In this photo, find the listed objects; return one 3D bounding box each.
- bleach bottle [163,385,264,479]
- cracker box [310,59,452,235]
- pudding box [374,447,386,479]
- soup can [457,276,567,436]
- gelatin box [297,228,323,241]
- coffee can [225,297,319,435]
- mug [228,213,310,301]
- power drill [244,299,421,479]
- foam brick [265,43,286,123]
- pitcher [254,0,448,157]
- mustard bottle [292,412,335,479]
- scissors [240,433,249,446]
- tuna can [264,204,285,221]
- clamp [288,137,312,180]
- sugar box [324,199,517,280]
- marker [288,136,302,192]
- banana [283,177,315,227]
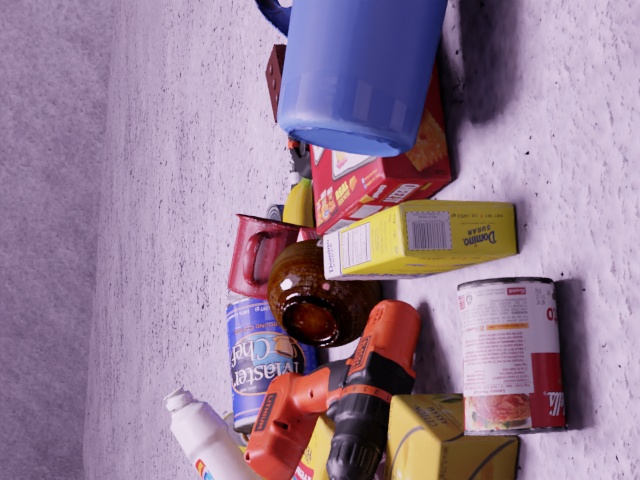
[{"bbox_3d":[-0.095,0.274,1.198,0.251,0.068,0.103,56,159,-2],"label":"bleach bottle"},{"bbox_3d":[0.046,-0.127,0.962,0.164,0.072,0.214,139,130,-64],"label":"cracker box"},{"bbox_3d":[0.051,0.255,0.997,0.113,0.039,0.090,-115,30,-56],"label":"pudding box"},{"bbox_3d":[0.128,0.079,0.718,0.069,0.068,0.102,152,117,-69],"label":"soup can"},{"bbox_3d":[0.009,0.028,1.067,0.030,0.073,0.089,-108,26,-43],"label":"gelatin box"},{"bbox_3d":[-0.051,0.141,1.201,0.103,0.102,0.140,131,136,-63],"label":"coffee can"},{"bbox_3d":[-0.055,0.020,1.121,0.117,0.093,0.081,0,-79,-77],"label":"mug"},{"bbox_3d":[0.009,0.156,0.938,0.188,0.057,0.184,-34,24,46],"label":"power drill"},{"bbox_3d":[-0.028,-0.177,1.214,0.053,0.051,0.078,115,149,-52],"label":"foam brick"},{"bbox_3d":[0.029,-0.194,0.823,0.149,0.144,0.243,2,81,64],"label":"pitcher"},{"bbox_3d":[0.003,0.239,1.108,0.096,0.058,0.192,-127,40,-54],"label":"mustard bottle"},{"bbox_3d":[-0.033,0.155,1.261,0.201,0.096,0.016,-67,-27,-8],"label":"scissors"},{"bbox_3d":[-0.043,-0.001,1.284,0.086,0.033,0.086,180,90,-71],"label":"tuna can"},{"bbox_3d":[-0.001,-0.095,1.154,0.172,0.039,0.120,162,113,-76],"label":"clamp"},{"bbox_3d":[0.073,0.004,0.845,0.176,0.093,0.048,150,119,-70],"label":"sugar box"},{"bbox_3d":[-0.028,-0.097,1.264,0.020,0.020,0.121,154,115,-70],"label":"marker"},{"bbox_3d":[-0.013,0.009,1.190,0.070,0.037,0.198,113,151,-50],"label":"banana"}]
